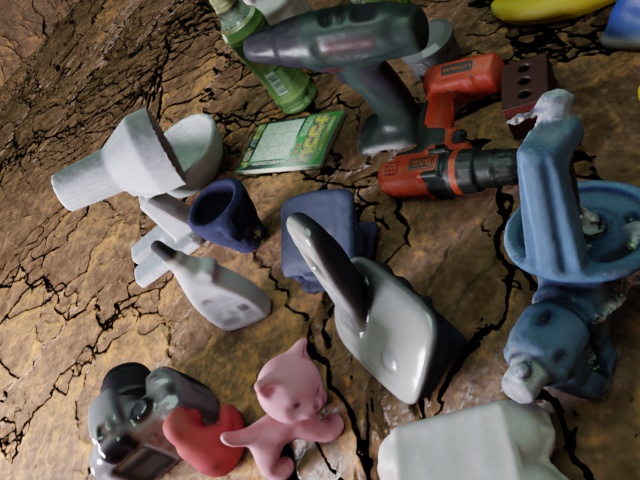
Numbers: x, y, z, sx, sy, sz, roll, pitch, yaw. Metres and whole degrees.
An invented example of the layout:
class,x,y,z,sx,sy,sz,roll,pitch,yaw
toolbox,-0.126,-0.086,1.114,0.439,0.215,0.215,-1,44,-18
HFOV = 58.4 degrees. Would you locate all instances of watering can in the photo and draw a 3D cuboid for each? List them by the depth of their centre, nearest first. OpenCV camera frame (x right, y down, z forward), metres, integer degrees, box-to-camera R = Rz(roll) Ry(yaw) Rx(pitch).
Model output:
class,x,y,z,sx,sy,sz,roll,pitch,yaw
watering can,-0.077,-0.399,0.989,0.100,0.195,0.173,-20,46,24

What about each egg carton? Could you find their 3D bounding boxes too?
class,x,y,z,sx,sy,sz,roll,pitch,yaw
egg carton,0.117,0.189,0.449,0.150,0.070,0.107,-23,45,22

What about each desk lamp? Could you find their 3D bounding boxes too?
class,x,y,z,sx,sy,sz,roll,pitch,yaw
desk lamp,-0.264,-0.063,0.846,0.203,0.214,0.117,-38,42,7

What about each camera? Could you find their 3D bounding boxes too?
class,x,y,z,sx,sy,sz,roll,pitch,yaw
camera,-0.214,0.196,0.679,0.143,0.101,0.136,-42,41,2

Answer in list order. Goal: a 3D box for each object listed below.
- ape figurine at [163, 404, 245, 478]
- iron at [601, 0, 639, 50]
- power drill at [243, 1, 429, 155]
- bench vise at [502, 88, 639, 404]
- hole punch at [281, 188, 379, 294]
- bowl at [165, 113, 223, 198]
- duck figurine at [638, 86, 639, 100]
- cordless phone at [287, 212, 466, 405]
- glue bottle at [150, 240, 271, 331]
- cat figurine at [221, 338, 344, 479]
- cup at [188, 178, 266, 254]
class,x,y,z,sx,sy,sz,roll,pitch,yaw
ape figurine,-0.127,0.207,0.609,0.077,0.092,0.076,-23,45,22
iron,0.402,-0.283,0.558,0.257,0.142,0.118,-11,51,32
power drill,0.043,-0.204,0.725,0.228,0.209,0.075,-8,53,34
bench vise,0.190,0.012,0.423,0.121,0.220,0.207,-7,53,34
hole punch,0.006,0.002,0.673,0.108,0.091,0.101,-9,52,33
bowl,-0.222,-0.130,0.973,0.167,0.075,0.167,-21,46,24
duck figurine,0.356,-0.168,0.542,0.104,0.086,0.077,-21,46,24
cordless phone,0.041,0.057,0.529,0.094,0.186,0.147,-49,42,-6
glue bottle,-0.136,0.050,0.683,0.078,0.174,0.037,-22,46,23
cat figurine,-0.039,0.162,0.557,0.128,0.118,0.067,-42,41,2
cup,-0.113,-0.018,0.780,0.091,0.095,0.117,-41,41,3
